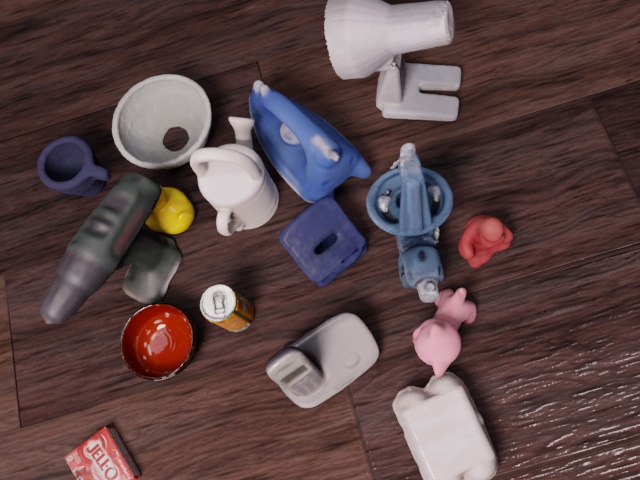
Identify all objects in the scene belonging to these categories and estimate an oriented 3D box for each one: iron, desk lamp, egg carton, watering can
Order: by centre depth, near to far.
[{"bbox_3d":[0.170,0.261,0.772,0.107,0.069,0.150,-24,73,0],"label":"egg carton"},{"bbox_3d":[-0.129,-0.098,0.847,0.101,0.194,0.173,-14,73,3],"label":"watering can"},{"bbox_3d":[0.117,-0.279,0.860,0.203,0.214,0.118,5,74,8],"label":"desk lamp"},{"bbox_3d":[-0.042,-0.173,0.886,0.119,0.141,0.258,-42,74,-6],"label":"iron"}]

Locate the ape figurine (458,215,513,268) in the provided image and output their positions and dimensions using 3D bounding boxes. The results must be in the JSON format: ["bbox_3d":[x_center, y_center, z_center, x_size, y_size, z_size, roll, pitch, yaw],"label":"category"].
[{"bbox_3d":[0.241,-0.006,0.829,0.077,0.092,0.076,0,74,7],"label":"ape figurine"}]

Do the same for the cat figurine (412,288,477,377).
[{"bbox_3d":[0.170,0.122,0.787,0.067,0.118,0.128,28,79,14],"label":"cat figurine"}]

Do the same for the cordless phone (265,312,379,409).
[{"bbox_3d":[0.001,0.154,0.763,0.147,0.185,0.094,-37,73,-4],"label":"cordless phone"}]

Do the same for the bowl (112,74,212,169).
[{"bbox_3d":[-0.250,-0.185,0.949,0.167,0.075,0.167,-2,74,6],"label":"bowl"}]

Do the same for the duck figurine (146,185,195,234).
[{"bbox_3d":[-0.254,-0.057,0.907,0.104,0.086,0.077,28,79,14],"label":"duck figurine"}]

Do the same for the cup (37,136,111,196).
[{"bbox_3d":[-0.380,-0.107,0.932,0.117,0.095,0.092,14,76,11],"label":"cup"}]

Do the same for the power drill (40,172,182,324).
[{"bbox_3d":[-0.283,0.027,0.822,0.075,0.208,0.230,19,77,12],"label":"power drill"}]

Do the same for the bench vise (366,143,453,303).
[{"bbox_3d":[0.141,-0.030,0.782,0.121,0.220,0.207,-28,72,-1],"label":"bench vise"}]

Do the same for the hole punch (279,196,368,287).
[{"bbox_3d":[0.008,0.003,0.855,0.109,0.091,0.101,-40,73,-5],"label":"hole punch"}]
